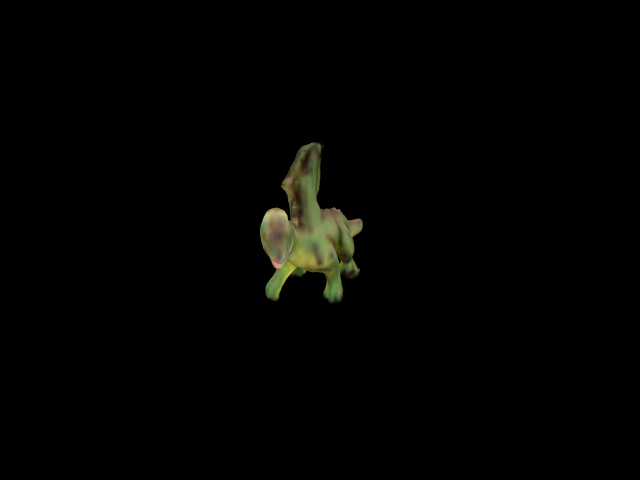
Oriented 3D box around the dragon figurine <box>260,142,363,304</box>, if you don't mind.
[{"bbox_3d":[0.003,-0.043,0.850,0.122,0.238,0.418,9,28,17],"label":"dragon figurine"}]
